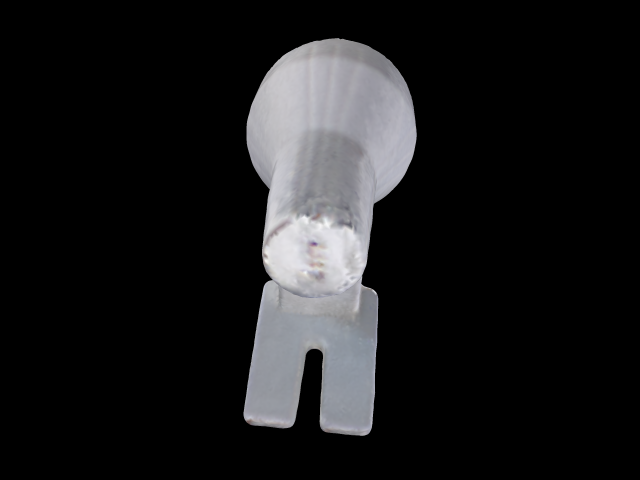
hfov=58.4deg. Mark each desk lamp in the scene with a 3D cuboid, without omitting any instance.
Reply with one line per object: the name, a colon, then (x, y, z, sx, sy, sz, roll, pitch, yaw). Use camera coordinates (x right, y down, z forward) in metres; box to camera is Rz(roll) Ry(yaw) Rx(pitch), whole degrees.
desk lamp: (0.004, 0.001, 0.400, 0.118, 0.214, 0.203, 3, 54, 3)
